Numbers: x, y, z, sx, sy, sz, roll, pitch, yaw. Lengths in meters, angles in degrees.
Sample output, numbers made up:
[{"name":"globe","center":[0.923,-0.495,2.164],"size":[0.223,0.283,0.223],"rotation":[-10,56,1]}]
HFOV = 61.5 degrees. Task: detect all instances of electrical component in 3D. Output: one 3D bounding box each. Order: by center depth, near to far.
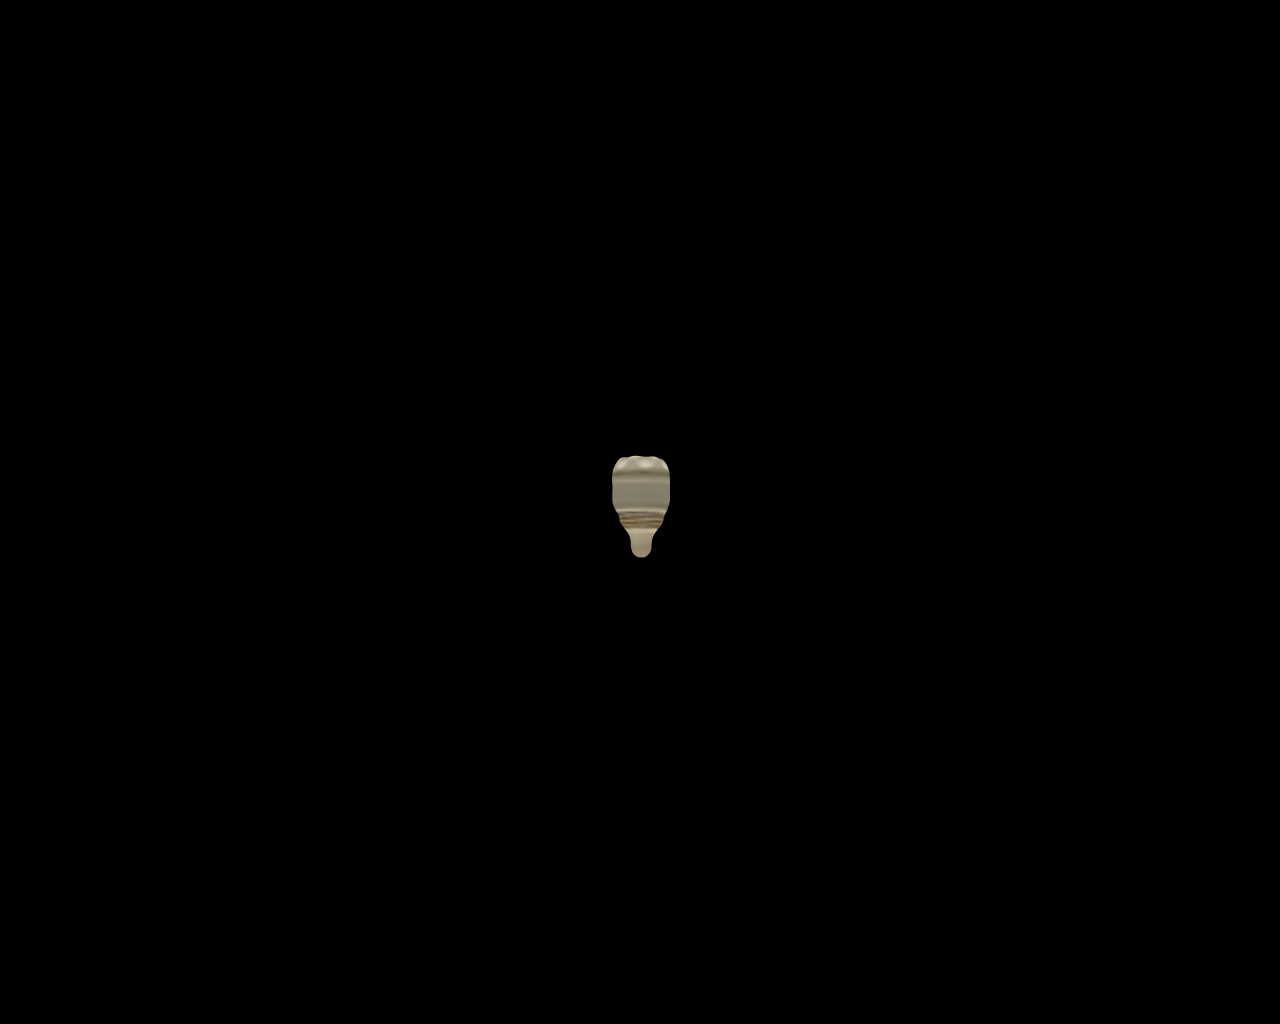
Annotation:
[{"name":"electrical component","center":[0.001,-0.003,0.650],"size":[0.035,0.061,0.035],"rotation":[0,-4,0]}]
